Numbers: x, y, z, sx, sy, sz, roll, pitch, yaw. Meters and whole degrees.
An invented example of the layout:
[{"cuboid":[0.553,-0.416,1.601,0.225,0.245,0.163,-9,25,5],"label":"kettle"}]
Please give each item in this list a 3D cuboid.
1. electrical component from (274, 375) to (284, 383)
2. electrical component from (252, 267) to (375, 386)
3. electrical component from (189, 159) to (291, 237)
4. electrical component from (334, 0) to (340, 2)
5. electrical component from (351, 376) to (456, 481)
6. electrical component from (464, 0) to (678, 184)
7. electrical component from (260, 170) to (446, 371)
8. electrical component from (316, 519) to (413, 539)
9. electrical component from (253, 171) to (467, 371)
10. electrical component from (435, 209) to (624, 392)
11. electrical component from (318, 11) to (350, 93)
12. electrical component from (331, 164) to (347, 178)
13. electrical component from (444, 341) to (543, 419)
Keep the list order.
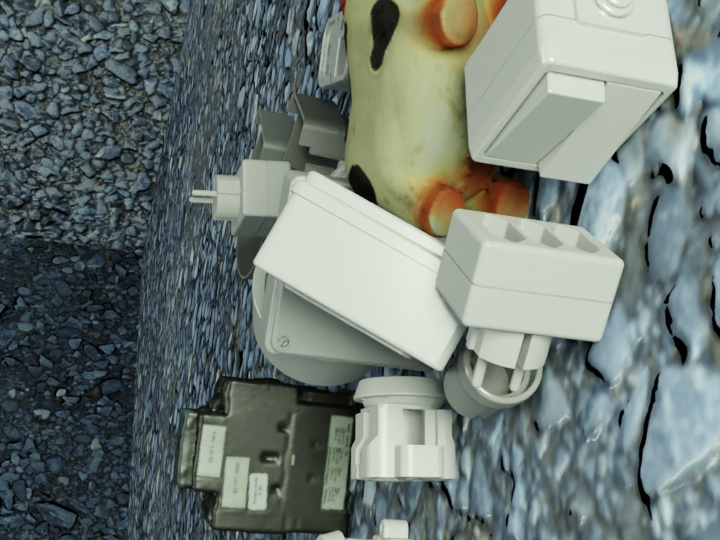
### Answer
[{"cuboid":[-0.061,0.134,0.907,0.042,0.064,0.081,-137,55,-70],"label":"electrical component"},{"cuboid":[-0.024,0.029,0.750,0.060,0.108,0.108,109,162,-57],"label":"electrical component"},{"cuboid":[-0.100,-0.058,0.879,0.066,0.077,0.047,139,131,-69],"label":"electrical component"},{"cuboid":[0.003,-0.234,0.848,0.042,0.064,0.081,157,119,-73],"label":"electrical component"},{"cuboid":[0.025,0.093,0.628,0.078,0.058,0.057,142,130,-69],"label":"electrical component"},{"cuboid":[0.091,-0.084,0.460,0.096,0.062,0.061,125,149,-60],"label":"electrical component"},{"cuboid":[0.000,0.000,0.664,0.056,0.109,0.108,-133,52,-74],"label":"electrical component"},{"cuboid":[0.000,0.189,0.674,0.048,0.055,0.066,150,126,-71],"label":"electrical component"},{"cuboid":[0.009,0.004,0.563,0.056,0.109,0.108,-60,-6,-2],"label":"electrical component"},{"cuboid":[0.070,0.019,0.480,0.047,0.066,0.076,-119,39,-66],"label":"electrical component"},{"cuboid":[0.010,-0.159,0.793,0.095,0.059,0.053,-162,79,-74],"label":"electrical component"},{"cuboid":[0.001,-0.054,0.790,0.047,0.055,0.055,-163,80,-79],"label":"electrical component"},{"cuboid":[0.064,0.053,0.537,0.046,0.040,0.040,120,153,-65],"label":"electrical component"}]
